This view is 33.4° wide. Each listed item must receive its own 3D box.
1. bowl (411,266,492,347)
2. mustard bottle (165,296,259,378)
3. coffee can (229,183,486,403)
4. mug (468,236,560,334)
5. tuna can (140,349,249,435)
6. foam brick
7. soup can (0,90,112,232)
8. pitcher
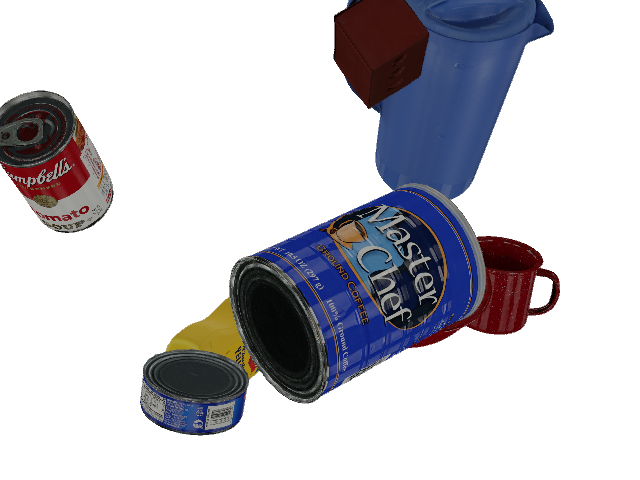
[{"bbox_3d":[0.071,0.046,0.968,0.162,0.055,0.162,7,39,-5],"label":"bowl"},{"bbox_3d":[-0.088,0.105,1.107,0.058,0.096,0.191,13,26,24],"label":"mustard bottle"},{"bbox_3d":[0.025,0.033,0.713,0.140,0.103,0.103,-25,13,-31],"label":"coffee can"},{"bbox_3d":[0.205,0.052,1.180,0.117,0.081,0.093,7,25,4],"label":"mug"},{"bbox_3d":[-0.102,0.122,0.864,0.086,0.034,0.086,9,20,-3],"label":"tuna can"},{"bbox_3d":[0.045,-0.146,0.805,0.053,0.051,0.078,-32,-13,-7],"label":"foam brick"},{"bbox_3d":[-0.208,-0.059,0.829,0.068,0.068,0.102,0,-29,8],"label":"soup can"},{"bbox_3d":[0.110,-0.153,1.042,0.144,0.149,0.243,-25,-31,-24],"label":"pitcher"}]
